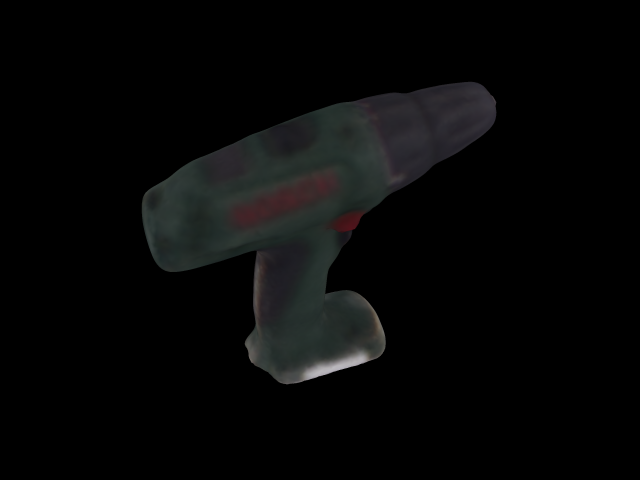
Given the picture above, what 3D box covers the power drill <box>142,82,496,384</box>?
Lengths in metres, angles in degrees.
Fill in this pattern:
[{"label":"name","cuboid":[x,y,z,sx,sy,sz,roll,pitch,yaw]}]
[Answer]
[{"label":"power drill","cuboid":[0.004,0.001,0.400,0.230,0.208,0.075,-14,43,-15]}]
